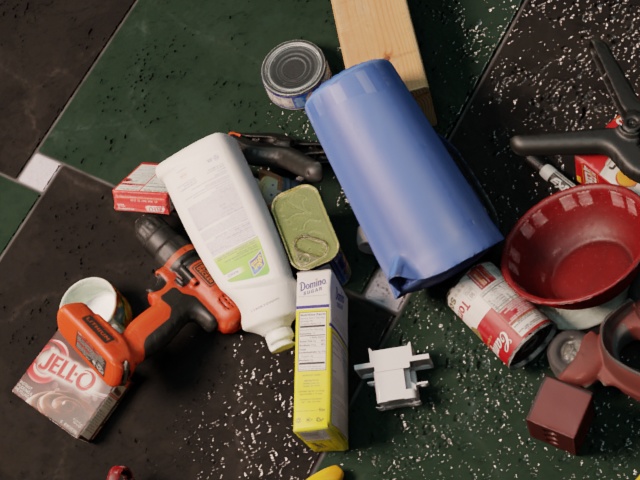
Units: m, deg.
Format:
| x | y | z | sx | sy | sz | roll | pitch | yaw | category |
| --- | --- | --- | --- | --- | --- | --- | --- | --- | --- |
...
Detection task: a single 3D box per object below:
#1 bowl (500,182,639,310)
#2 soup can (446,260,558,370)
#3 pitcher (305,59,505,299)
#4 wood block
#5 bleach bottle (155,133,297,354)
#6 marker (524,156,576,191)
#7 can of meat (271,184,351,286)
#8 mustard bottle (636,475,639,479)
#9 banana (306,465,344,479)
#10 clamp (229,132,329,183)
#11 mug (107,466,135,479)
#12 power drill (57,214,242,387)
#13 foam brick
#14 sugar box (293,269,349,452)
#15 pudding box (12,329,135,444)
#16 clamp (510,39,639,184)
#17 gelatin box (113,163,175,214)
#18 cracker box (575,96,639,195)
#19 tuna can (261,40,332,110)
| x | y | z | sx | sy | sz | roll | pitch | yaw | category |
| --- | --- | --- | --- | --- | --- | --- | --- | --- | --- |
| 0.272 | 0.017 | 1.102 | 0.162 | 0.055 | 0.162 | -23 | 39 | 20 | bowl |
| 0.192 | 0.079 | 1.132 | 0.068 | 0.068 | 0.102 | -40 | 62 | -6 | soup can |
| 0.091 | -0.071 | 1.155 | 0.145 | 0.149 | 0.243 | -29 | 84 | 4 | pitcher |
| 0.072 | -0.236 | 1.294 | 0.091 | 0.090 | 0.206 | -14 | 63 | 7 | wood block |
| -0.094 | 0.011 | 1.192 | 0.103 | 0.068 | 0.251 | -28 | 73 | 16 | bleach bottle |
| 0.276 | -0.061 | 1.200 | 0.020 | 0.020 | 0.121 | -43 | 63 | -7 | marker |
| -0.008 | 0.002 | 1.209 | 0.057 | 0.084 | 0.102 | -23 | 62 | 3 | can of meat |
| 0.336 | 0.259 | 1.018 | 0.191 | 0.058 | 0.096 | -31 | 58 | -1 | mustard bottle |
| -0.068 | 0.287 | 1.122 | 0.198 | 0.037 | 0.069 | -12 | 64 | 9 | banana |
| -0.040 | -0.100 | 1.260 | 0.172 | 0.120 | 0.039 | 7 | 105 | 21 | clamp |
| -0.217 | 0.299 | 1.130 | 0.093 | 0.081 | 0.117 | -3 | 66 | 13 | mug |
| -0.198 | 0.065 | 1.203 | 0.187 | 0.057 | 0.184 | -33 | 65 | -33 | power drill |
| 0.241 | 0.176 | 1.070 | 0.053 | 0.078 | 0.051 | 20 | 74 | 23 | foam brick |
| 0.002 | 0.130 | 1.144 | 0.048 | 0.093 | 0.176 | -7 | 64 | 11 | sugar box |
| -0.284 | 0.168 | 1.231 | 0.114 | 0.039 | 0.090 | 29 | 76 | 24 | pudding box |
| 0.329 | -0.124 | 1.127 | 0.210 | 0.036 | 0.164 | 25 | 73 | 25 | clamp |
| -0.199 | -0.062 | 1.294 | 0.073 | 0.030 | 0.089 | 5 | 28 | 17 | gelatin box |
| 0.407 | -0.064 | 1.140 | 0.164 | 0.072 | 0.214 | -41 | 62 | -7 | cracker box |
| -0.030 | -0.208 | 1.339 | 0.086 | 0.033 | 0.086 | -5 | 64 | 11 | tuna can |
